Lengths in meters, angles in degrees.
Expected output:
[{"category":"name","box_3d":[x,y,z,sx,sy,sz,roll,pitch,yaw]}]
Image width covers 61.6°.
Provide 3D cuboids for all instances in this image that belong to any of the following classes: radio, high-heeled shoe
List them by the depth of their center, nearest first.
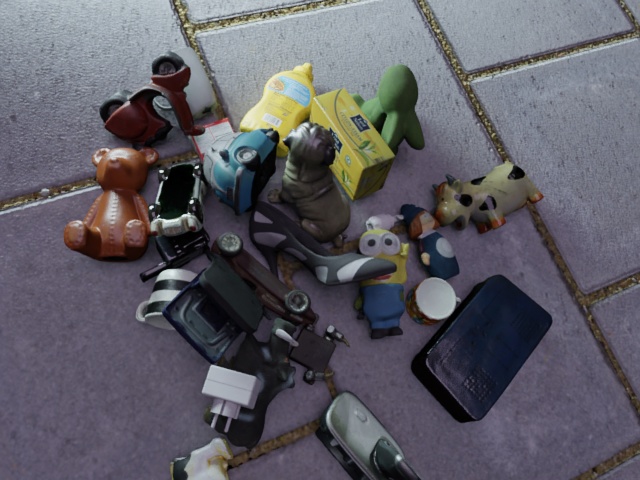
[{"category":"high-heeled shoe","box_3d":[-0.002,-0.003,0.844,0.249,0.086,0.145,-6,92,26]},{"category":"radio","box_3d":[0.266,0.173,0.888,0.131,0.073,0.229,44,67,6]}]

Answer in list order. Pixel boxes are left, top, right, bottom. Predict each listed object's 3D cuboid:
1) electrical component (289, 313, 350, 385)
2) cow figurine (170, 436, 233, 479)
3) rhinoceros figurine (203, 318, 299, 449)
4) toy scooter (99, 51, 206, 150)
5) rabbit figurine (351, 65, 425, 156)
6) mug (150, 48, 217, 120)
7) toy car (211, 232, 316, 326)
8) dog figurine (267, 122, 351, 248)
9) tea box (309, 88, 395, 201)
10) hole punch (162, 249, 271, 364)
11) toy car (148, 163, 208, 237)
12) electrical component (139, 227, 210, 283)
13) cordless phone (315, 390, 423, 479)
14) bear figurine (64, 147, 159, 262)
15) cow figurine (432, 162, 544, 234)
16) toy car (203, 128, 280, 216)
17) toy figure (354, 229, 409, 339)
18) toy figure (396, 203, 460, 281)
[{"category":"electrical component","box_3d":[-0.004,0.174,0.847,0.078,0.045,0.102,34,68,0]},{"category":"cow figurine","box_3d":[-0.141,0.367,0.739,0.098,0.068,0.167,-24,74,-12]},{"category":"rhinoceros figurine","box_3d":[-0.094,0.204,0.789,0.112,0.073,0.190,16,70,15]},{"category":"toy scooter","box_3d":[-0.267,-0.207,0.891,0.184,0.075,0.135,-32,104,18]},{"category":"rabbit figurine","box_3d":[0.117,-0.224,0.942,0.121,0.170,0.159,-10,73,-14]},{"category":"mug","box_3d":[-0.237,-0.261,0.936,0.109,0.081,0.107,-35,90,-15]},{"category":"toy car","box_3d":[-0.091,0.068,0.837,0.202,0.089,0.053,41,65,8]},{"category":"dog figurine","box_3d":[0.002,-0.081,0.860,0.172,0.190,0.121,40,69,2]},{"category":"tea box","box_3d":[0.050,-0.166,0.934,0.068,0.098,0.170,-23,65,-19]},{"category":"hole punch","box_3d":[-0.147,0.097,0.764,0.092,0.116,0.142,-43,97,13]},{"category":"toy car","box_3d":[-0.216,-0.064,0.831,0.074,0.056,0.202,-8,35,-3]},{"category":"electrical component","box_3d":[-0.232,0.019,0.841,0.119,0.075,0.048,-28,80,-16]},{"category":"cordless phone","box_3d":[0.069,0.285,0.749,0.089,0.184,0.146,-39,83,-16]},{"category":"bear figurine","box_3d":[-0.310,-0.068,0.828,0.120,0.132,0.196,2,77,-7]},{"category":"cow figurine","box_3d":[0.292,-0.079,0.974,0.195,0.085,0.127,-28,85,-16]},{"category":"toy car","box_3d":[-0.132,-0.124,0.861,0.103,0.109,0.162,18,46,5]},{"category":"toy figure","box_3d":[0.097,0.070,0.886,0.082,0.089,0.180,0,80,-23]},{"category":"toy figure","box_3d":[0.191,-0.001,0.942,0.058,0.064,0.154,-31,78,22]}]
